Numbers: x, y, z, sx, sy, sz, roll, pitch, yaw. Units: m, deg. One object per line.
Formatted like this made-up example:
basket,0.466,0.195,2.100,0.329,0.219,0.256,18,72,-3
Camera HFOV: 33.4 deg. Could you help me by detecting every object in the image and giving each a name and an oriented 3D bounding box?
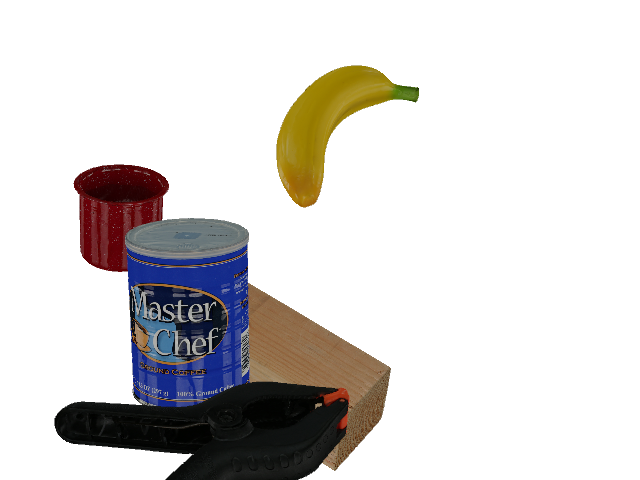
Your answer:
mug,-0.201,-0.027,1.085,0.093,0.081,0.117,4,28,-3
coffee can,-0.111,0.061,0.904,0.103,0.140,0.103,0,16,0
banana,0.009,-0.091,0.817,0.070,0.037,0.197,20,41,20
clamp,-0.056,0.120,0.600,0.171,0.039,0.120,-8,35,-19
wood block,-0.039,0.135,1.121,0.206,0.090,0.090,30,48,23
